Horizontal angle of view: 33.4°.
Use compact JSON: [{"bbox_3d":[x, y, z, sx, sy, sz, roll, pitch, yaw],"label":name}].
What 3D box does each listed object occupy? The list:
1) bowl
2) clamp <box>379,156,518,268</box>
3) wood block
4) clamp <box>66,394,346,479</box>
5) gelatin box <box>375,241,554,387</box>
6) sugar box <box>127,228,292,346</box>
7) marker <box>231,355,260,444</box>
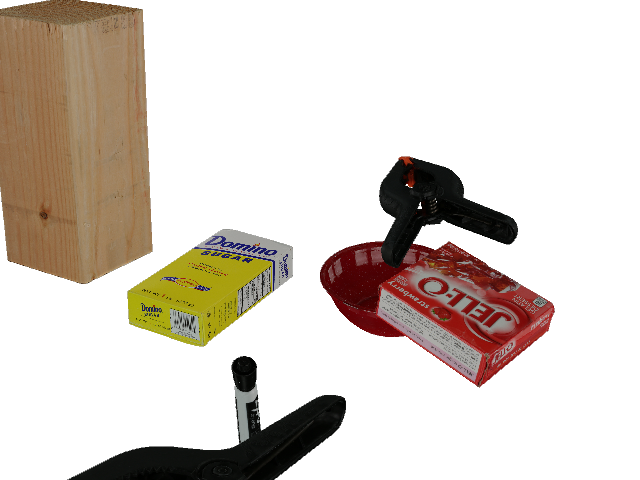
[{"bbox_3d":[0.080,0.061,1.201,0.162,0.055,0.162,0,29,0],"label":"bowl"},{"bbox_3d":[0.110,-0.032,0.979,0.120,0.039,0.171,-2,33,-1],"label":"clamp"},{"bbox_3d":[-0.200,-0.083,0.862,0.091,0.206,0.090,14,25,28],"label":"wood block"},{"bbox_3d":[-0.051,0.133,0.575,0.209,0.036,0.165,-1,19,-14],"label":"clamp"},{"bbox_3d":[0.092,0.044,0.683,0.089,0.030,0.073,33,45,31],"label":"gelatin box"},{"bbox_3d":[-0.111,0.044,1.113,0.093,0.048,0.176,15,31,24],"label":"sugar box"},{"bbox_3d":[-0.057,0.130,0.828,0.020,0.020,0.121,0,-43,0],"label":"marker"}]
